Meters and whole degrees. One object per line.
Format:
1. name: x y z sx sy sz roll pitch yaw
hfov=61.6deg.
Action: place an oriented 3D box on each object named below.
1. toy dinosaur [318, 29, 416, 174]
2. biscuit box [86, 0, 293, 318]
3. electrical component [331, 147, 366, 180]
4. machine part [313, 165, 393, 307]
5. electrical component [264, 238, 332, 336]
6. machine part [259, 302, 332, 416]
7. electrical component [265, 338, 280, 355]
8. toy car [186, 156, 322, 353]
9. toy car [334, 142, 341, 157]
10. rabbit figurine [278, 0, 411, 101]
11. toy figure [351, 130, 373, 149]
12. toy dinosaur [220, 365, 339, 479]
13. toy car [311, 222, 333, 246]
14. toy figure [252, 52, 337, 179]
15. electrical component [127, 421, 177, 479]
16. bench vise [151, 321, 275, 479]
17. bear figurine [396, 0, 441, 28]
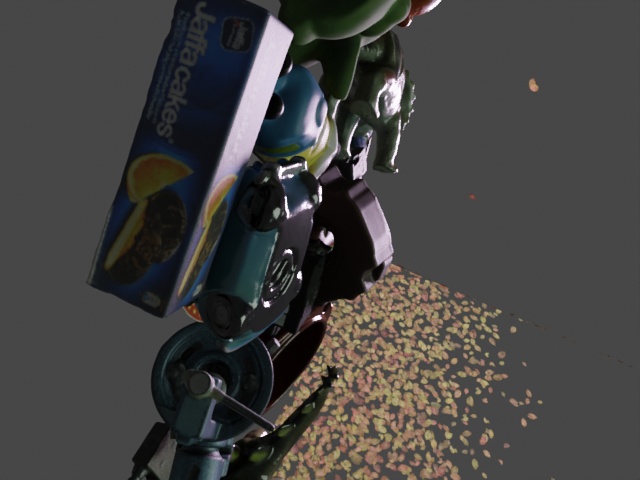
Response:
1. toy dinosaur: 0.065 -0.221 0.739 0.404 0.131 0.192 68 34 -74
2. biscuit box: -0.083 -0.054 0.350 0.063 0.059 0.202 -37 149 -76
3. electrical component: 0.043 -0.134 0.929 0.119 0.075 0.047 -53 143 -49
4. machine part: -0.001 -0.002 0.656 0.056 0.179 0.179 -38 152 -55
5. electrical component: -0.059 0.046 0.631 0.058 0.115 0.134 -46 159 -59
6. machine part: -0.078 0.161 0.768 0.201 0.087 0.200 -33 152 -42
7. electrical component: -0.093 0.142 0.642 0.094 0.063 0.021 -46 165 6
8. toy car: -0.069 0.002 0.440 0.109 0.103 0.161 -33 141 -60
9. toy car: -0.016 -0.089 0.753 0.073 0.056 0.201 -58 174 -18
10. rabbit figurine: 0.032 -0.206 0.470 0.159 0.121 0.170 -61 171 15
11. toy figure: 0.069 -0.194 1.055 0.154 0.058 0.064 -64 179 -58
12. toy dinosaur: -0.124 0.333 0.736 0.471 0.105 0.198 -47 157 4
13. toy car: 0.013 -0.024 0.797 0.089 0.053 0.202 -63 173 24
14. toy figure: -0.034 -0.108 0.475 0.082 0.089 0.180 -52 164 1
15. electrical component: -0.192 0.259 0.634 0.102 0.045 0.078 -65 145 -36
16. bench vise: -0.116 0.170 0.519 0.240 0.129 0.223 114 -2 -70
17. bear figurine: 0.094 -0.338 0.660 0.196 0.132 0.120 -91 -161 -60
